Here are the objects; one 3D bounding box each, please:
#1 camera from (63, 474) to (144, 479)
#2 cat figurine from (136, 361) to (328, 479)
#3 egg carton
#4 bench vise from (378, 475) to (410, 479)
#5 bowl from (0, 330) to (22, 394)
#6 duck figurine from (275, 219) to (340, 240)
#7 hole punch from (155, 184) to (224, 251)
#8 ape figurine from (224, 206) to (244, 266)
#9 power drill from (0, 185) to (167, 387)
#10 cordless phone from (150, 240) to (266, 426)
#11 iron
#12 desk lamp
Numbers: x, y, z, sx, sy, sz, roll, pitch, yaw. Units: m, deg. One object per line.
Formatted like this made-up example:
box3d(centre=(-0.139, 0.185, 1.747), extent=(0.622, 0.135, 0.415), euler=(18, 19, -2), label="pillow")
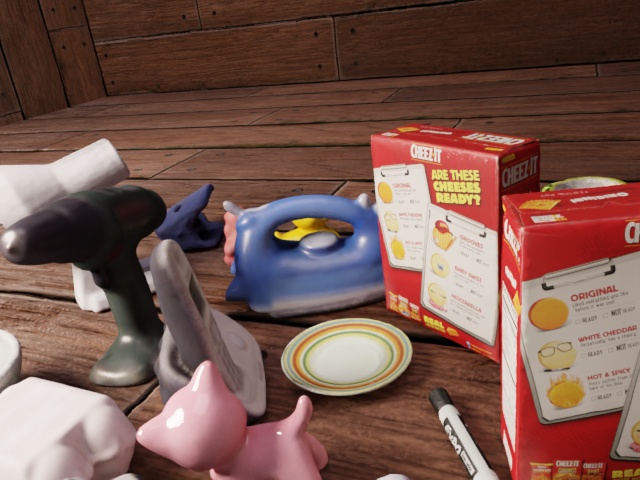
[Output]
box3d(centre=(-0.133, 0.211, 0.320), extent=(0.136, 0.101, 0.143), euler=(16, 32, 43), label="camera")
box3d(centre=(-0.063, 0.146, 0.430), extent=(0.127, 0.118, 0.067), euler=(-7, 23, 2), label="cat figurine")
box3d(centre=(-0.232, 0.174, 0.478), extent=(0.150, 0.069, 0.107), euler=(4, 26, 25), label="egg carton")
box3d(centre=(0.073, 0.184, 0.168), extent=(0.206, 0.220, 0.122), euler=(13, 30, 39), label="bench vise")
box3d(centre=(-0.365, 0.158, 0.548), extent=(0.167, 0.075, 0.167), euler=(-6, 23, 3), label="bowl")
box3d(centre=(-0.023, -0.019, 0.842), extent=(0.104, 0.086, 0.077), euler=(-12, 23, -10), label="duck figurine")
box3d(centre=(-0.216, -0.036, 0.935), extent=(0.101, 0.091, 0.108), euler=(-8, 23, 0), label="hole punch")
box3d(centre=(-0.114, -0.006, 0.831), extent=(0.076, 0.092, 0.078), euler=(6, 27, 30), label="ape figurine")
box3d(centre=(-0.220, 0.043, 0.602), extent=(0.075, 0.209, 0.230), euler=(-3, 24, 11), label="power drill")
box3d(centre=(-0.109, 0.073, 0.528), extent=(0.094, 0.185, 0.147), euler=(-11, 23, -7), label="cordless phone")
box3d(centre=(0.007, 0.003, 0.711), extent=(0.258, 0.141, 0.118), euler=(-8, 23, -2), label="iron")
box3d(centre=(-0.317, -0.017, 0.765), extent=(0.204, 0.214, 0.117), euler=(-20, 26, -26), label="desk lamp")
